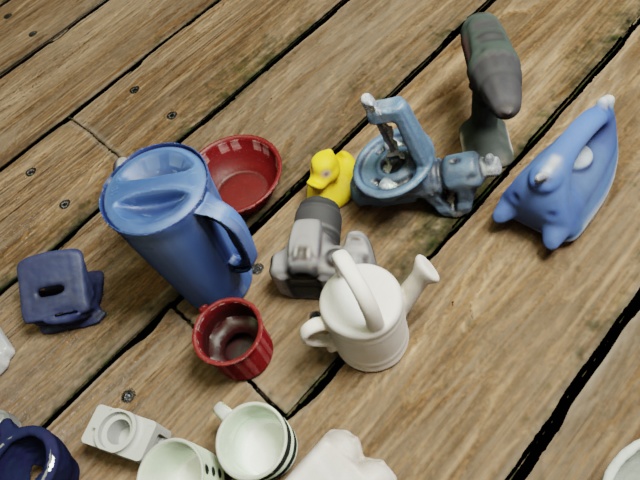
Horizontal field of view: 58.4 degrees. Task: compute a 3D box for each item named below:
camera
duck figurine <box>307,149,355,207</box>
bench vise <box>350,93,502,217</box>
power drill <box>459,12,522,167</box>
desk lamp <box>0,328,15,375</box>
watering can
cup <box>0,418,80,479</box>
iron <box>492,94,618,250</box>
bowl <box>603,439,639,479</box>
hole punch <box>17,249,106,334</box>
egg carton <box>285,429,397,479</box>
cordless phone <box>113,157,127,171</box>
[{"bbox_3d":[0.007,0.003,0.799,0.143,0.101,0.137,-1,58,12],"label":"camera"},{"bbox_3d":[0.014,-0.104,0.873,0.077,0.086,0.105,24,66,25],"label":"duck figurine"},{"bbox_3d":[0.134,-0.125,0.780,0.207,0.220,0.121,-13,56,4],"label":"bench vise"},{"bbox_3d":[0.240,-0.199,0.811,0.075,0.209,0.229,-7,57,8],"label":"power drill"},{"bbox_3d":[-0.519,0.137,0.760,0.118,0.214,0.202,-43,59,-15],"label":"desk lamp"},{"bbox_3d":[0.057,0.074,0.687,0.173,0.194,0.100,-44,59,-15],"label":"watering can"},{"bbox_3d":[-0.349,0.276,0.707,0.092,0.095,0.117,-40,59,-13],"label":"cup"},{"bbox_3d":[0.345,-0.118,0.777,0.118,0.142,0.259,32,69,28],"label":"iron"},{"bbox_3d":[0.356,0.282,0.562,0.167,0.075,0.167,-6,57,9],"label":"bowl"},{"bbox_3d":[-0.382,0.076,0.843,0.108,0.091,0.101,-12,56,5],"label":"hole punch"},{"bbox_3d":[0.009,0.293,0.634,0.107,0.069,0.150,35,71,28],"label":"egg carton"},{"bbox_3d":[-0.251,-0.081,0.857,0.094,0.185,0.147,-21,56,-1],"label":"cordless phone"}]
